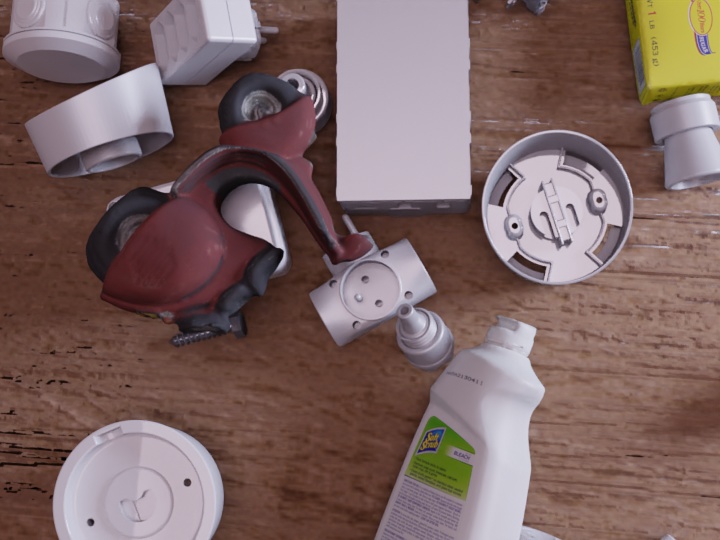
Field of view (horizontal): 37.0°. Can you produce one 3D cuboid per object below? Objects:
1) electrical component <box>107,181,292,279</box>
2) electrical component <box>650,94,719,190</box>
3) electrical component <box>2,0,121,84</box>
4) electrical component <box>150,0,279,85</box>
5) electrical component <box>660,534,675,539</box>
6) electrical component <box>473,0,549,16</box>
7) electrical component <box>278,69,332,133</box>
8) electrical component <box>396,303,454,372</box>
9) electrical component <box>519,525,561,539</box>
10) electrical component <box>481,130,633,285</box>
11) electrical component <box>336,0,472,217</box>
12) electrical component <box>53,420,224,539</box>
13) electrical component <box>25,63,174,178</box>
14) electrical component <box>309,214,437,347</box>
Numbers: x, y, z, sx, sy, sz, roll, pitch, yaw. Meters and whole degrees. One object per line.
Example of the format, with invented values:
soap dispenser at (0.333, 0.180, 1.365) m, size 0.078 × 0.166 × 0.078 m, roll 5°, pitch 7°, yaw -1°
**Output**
electrical component at (-0.111, -0.023, 0.745) m, size 0.113 × 0.057 × 0.078 m, roll -15°, pitch 82°, yaw 3°
electrical component at (0.224, -0.086, 0.731) m, size 0.045 × 0.045 × 0.055 m, roll -12°, pitch 82°, yaw 3°
electrical component at (-0.209, -0.167, 0.761) m, size 0.080 × 0.080 × 0.051 m, roll 1°, pitch 78°, yaw 5°
electrical component at (-0.095, -0.166, 0.758) m, size 0.076 × 0.083 × 0.047 m, roll -6°, pitch 81°, yaw -34°
electrical component at (0.184, 0.199, 0.701) m, size 0.062 × 0.048 × 0.048 m, roll -40°, pitch 82°, yaw -8°
electrical component at (0.118, -0.218, 0.758) m, size 0.064 × 0.042 × 0.081 m, roll 41°, pitch 88°, yaw 5°
electrical component at (-0.043, -0.119, 0.748) m, size 0.043 × 0.062 × 0.043 m, roll -1°, pitch 83°, yaw 5°
electrical component at (0.040, 0.042, 0.720) m, size 0.035 × 0.061 × 0.035 m, roll -12°, pitch 55°, yaw 18°
electrical component at (0.117, 0.200, 0.701) m, size 0.055 × 0.055 × 0.047 m, roll 22°, pitch 89°, yaw 7°
electrical component at (0.131, -0.038, 0.723) m, size 0.099 × 0.064 × 0.099 m, roll -1°, pitch 83°, yaw 5°
electrical component at (0.031, -0.116, 0.742) m, size 0.089 × 0.061 × 0.150 m, roll -1°, pitch 83°, yaw 5°
electrical component at (-0.144, 0.155, 0.724) m, size 0.108 × 0.060 × 0.108 m, roll -1°, pitch 83°, yaw 5°
electrical component at (-0.179, -0.103, 0.743) m, size 0.099 × 0.099 × 0.064 m, roll -19°, pitch 88°, yaw 2°
electrical component at (0.000, 0.000, 0.739) m, size 0.077 × 0.044 × 0.079 m, roll -30°, pitch 81°, yaw 1°
